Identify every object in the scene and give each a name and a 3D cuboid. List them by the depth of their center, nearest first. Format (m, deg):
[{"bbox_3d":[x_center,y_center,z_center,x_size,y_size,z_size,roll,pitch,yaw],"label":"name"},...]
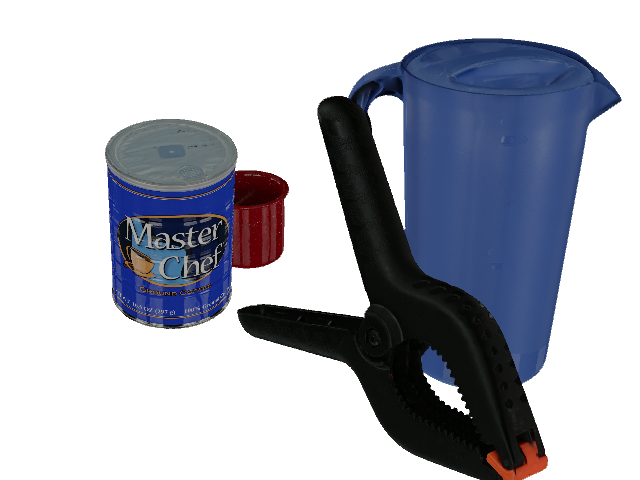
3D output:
[{"bbox_3d":[0.039,0.036,0.548,0.036,0.165,0.210,-13,42,-40],"label":"clamp"},{"bbox_3d":[0.110,-0.018,0.777,0.144,0.243,0.149,-19,32,-34],"label":"pitcher"},{"bbox_3d":[-0.121,-0.014,0.873,0.103,0.140,0.103,3,35,-3],"label":"coffee can"},{"bbox_3d":[-0.093,-0.020,1.182,0.117,0.081,0.093,-9,30,-16],"label":"mug"}]
